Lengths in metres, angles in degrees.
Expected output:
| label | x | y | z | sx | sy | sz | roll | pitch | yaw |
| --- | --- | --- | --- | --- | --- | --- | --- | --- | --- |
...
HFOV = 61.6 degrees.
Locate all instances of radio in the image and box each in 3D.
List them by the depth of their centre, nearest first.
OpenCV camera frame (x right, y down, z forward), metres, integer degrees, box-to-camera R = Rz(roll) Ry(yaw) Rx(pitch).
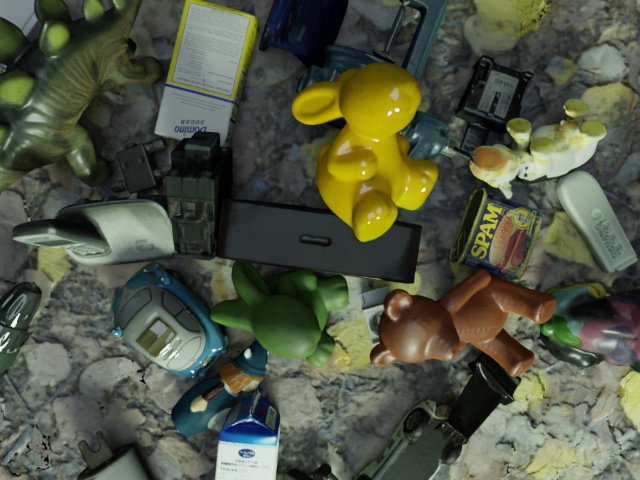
| label | x | y | z | sx | sy | sz | roll | pitch | yaw |
| --- | --- | --- | --- | --- | --- | --- | --- | --- | --- |
| radio | -0.001 | -0.002 | 0.657 | 0.230 | 0.131 | 0.073 | 9 | 93 | 0 |

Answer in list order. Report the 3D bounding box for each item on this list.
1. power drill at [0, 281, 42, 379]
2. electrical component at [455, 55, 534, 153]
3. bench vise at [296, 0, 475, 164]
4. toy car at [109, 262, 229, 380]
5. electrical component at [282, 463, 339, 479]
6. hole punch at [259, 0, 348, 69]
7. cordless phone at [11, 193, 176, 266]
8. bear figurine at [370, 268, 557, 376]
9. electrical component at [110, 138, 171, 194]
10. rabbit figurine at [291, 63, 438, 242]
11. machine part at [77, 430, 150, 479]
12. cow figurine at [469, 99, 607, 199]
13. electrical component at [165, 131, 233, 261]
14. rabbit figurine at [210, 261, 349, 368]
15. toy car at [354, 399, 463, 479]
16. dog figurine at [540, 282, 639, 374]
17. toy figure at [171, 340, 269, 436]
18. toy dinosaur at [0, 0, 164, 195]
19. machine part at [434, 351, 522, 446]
| label | x | y | z | sx | sy | sz | roll | pitch | yaw |
| --- | --- | --- | --- | --- | --- | --- | --- | --- | --- |
| power drill | -0.496 | 0.120 | 0.683 | 0.207 | 0.086 | 0.232 | 24 | 98 | -24 |
| electrical component | 0.214 | -0.165 | 0.690 | 0.075 | 0.048 | 0.119 | 23 | 91 | 0 |
| bench vise | 0.098 | -0.202 | 0.656 | 0.224 | 0.129 | 0.240 | 21 | 97 | -2 |
| toy car | -0.199 | 0.111 | 0.680 | 0.161 | 0.103 | 0.109 | 45 | 93 | 1 |
| electrical component | -0.016 | 0.348 | 0.717 | 0.078 | 0.045 | 0.102 | 13 | 90 | 29 |
| hole punch | -0.017 | -0.276 | 0.659 | 0.092 | 0.116 | 0.142 | 26 | 93 | -8 |
| cordless phone | -0.256 | -0.016 | 0.634 | 0.147 | 0.184 | 0.088 | -5 | 88 | 1 |
| bear figurine | 0.162 | 0.103 | 0.627 | 0.132 | 0.196 | 0.120 | 32 | 119 | 39 |
| electrical component | -0.238 | -0.096 | 0.706 | 0.094 | 0.021 | 0.063 | -17 | 98 | 11 |
| rabbit figurine | 0.054 | -0.112 | 0.554 | 0.122 | 0.173 | 0.162 | -28 | 63 | -21 |
| machine part | -0.243 | 0.361 | 0.703 | 0.079 | 0.079 | 0.243 | -27 | 91 | 2 |
| cow figurine | 0.260 | -0.102 | 0.670 | 0.167 | 0.098 | 0.068 | -20 | 58 | -5 |
| electrical component | -0.142 | -0.059 | 0.645 | 0.058 | 0.115 | 0.134 | 4 | 119 | -2 |
| rabbit figurine | -0.041 | 0.082 | 0.641 | 0.159 | 0.170 | 0.121 | 26 | 92 | -1 |
| toy car | 0.110 | 0.299 | 0.705 | 0.073 | 0.056 | 0.201 | 39 | 89 | -7 |
| dog figurine | 0.377 | 0.110 | 0.614 | 0.192 | 0.219 | 0.108 | 6 | 89 | 0 |
| toy figure | -0.122 | 0.191 | 0.699 | 0.154 | 0.064 | 0.057 | -39 | 106 | 3 |
| toy dinosaur | -0.328 | -0.143 | 0.617 | 0.105 | 0.198 | 0.471 | 27 | 87 | 20 |
| machine part | 0.204 | 0.203 | 0.690 | 0.139 | 0.039 | 0.084 | -39 | 97 | -26 |
